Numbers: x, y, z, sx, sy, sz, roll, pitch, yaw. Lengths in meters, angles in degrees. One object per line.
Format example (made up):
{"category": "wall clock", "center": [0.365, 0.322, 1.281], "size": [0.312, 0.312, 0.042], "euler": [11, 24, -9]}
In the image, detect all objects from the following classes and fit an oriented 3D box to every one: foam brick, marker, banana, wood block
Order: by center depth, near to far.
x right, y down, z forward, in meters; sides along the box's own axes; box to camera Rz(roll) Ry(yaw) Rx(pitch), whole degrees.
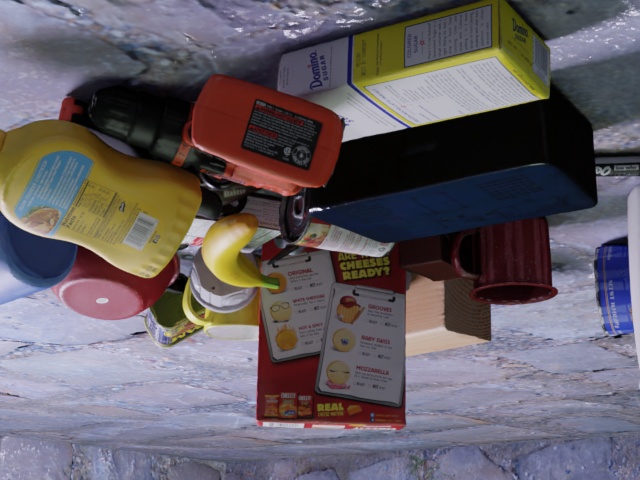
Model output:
{"category": "marker", "center": [0.243, -0.066, 0.964], "size": [0.121, 0.020, 0.020], "euler": [-1, 163, 6]}
{"category": "banana", "center": [-0.085, 0.011, 1.067], "size": [0.069, 0.037, 0.198], "euler": [-7, 162, 2]}
{"category": "foam brick", "center": [0.127, 0.010, 1.159], "size": [0.051, 0.053, 0.078], "euler": [-11, 160, 34]}
{"category": "wood block", "center": [0.112, 0.095, 1.372], "size": [0.090, 0.091, 0.207], "euler": [17, 157, -39]}

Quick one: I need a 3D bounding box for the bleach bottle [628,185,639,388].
{"category": "bleach bottle", "center": [0.349, 0.071, 1.010], "size": [0.102, 0.251, 0.068], "euler": [-2, 163, 8]}

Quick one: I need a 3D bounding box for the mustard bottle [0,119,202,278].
{"category": "mustard bottle", "center": [-0.197, -0.043, 0.846], "size": [0.191, 0.058, 0.096], "euler": [23, 118, -24]}

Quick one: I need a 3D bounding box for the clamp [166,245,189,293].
{"category": "clamp", "center": [-0.247, 0.025, 1.243], "size": [0.210, 0.036, 0.164], "euler": [1, 156, 0]}

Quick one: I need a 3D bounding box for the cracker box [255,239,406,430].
{"category": "cracker box", "center": [0.013, 0.102, 1.189], "size": [0.164, 0.213, 0.072], "euler": [1, 165, -2]}

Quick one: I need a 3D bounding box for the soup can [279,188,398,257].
{"category": "soup can", "center": [0.020, -0.023, 1.032], "size": [0.102, 0.068, 0.069], "euler": [9, 161, -27]}

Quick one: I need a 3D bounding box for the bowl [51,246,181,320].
{"category": "bowl", "center": [-0.237, 0.043, 1.178], "size": [0.162, 0.055, 0.162], "euler": [2, 147, 1]}

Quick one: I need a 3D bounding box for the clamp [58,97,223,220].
{"category": "clamp", "center": [-0.159, -0.057, 0.907], "size": [0.120, 0.039, 0.171], "euler": [-15, 141, 6]}

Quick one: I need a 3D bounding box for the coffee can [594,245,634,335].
{"category": "coffee can", "center": [0.387, 0.051, 1.196], "size": [0.140, 0.103, 0.102], "euler": [-6, 162, 23]}

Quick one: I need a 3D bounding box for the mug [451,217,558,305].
{"category": "mug", "center": [0.193, 0.018, 1.133], "size": [0.117, 0.081, 0.093], "euler": [6, 162, -16]}

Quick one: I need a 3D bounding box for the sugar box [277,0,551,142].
{"category": "sugar box", "center": [0.066, -0.118, 0.762], "size": [0.177, 0.048, 0.093], "euler": [-6, 162, 32]}

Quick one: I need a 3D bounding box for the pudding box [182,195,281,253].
{"category": "pudding box", "center": [-0.101, -0.021, 1.094], "size": [0.113, 0.039, 0.090], "euler": [7, 161, -27]}

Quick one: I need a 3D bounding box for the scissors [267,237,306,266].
{"category": "scissors", "center": [-0.007, 0.001, 1.077], "size": [0.096, 0.016, 0.202], "euler": [-12, -173, -1]}

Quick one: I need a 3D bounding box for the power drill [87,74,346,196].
{"category": "power drill", "center": [-0.074, -0.080, 0.789], "size": [0.184, 0.057, 0.188], "euler": [15, 178, -17]}

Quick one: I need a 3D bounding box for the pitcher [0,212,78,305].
{"category": "pitcher", "center": [-0.363, 0.014, 1.098], "size": [0.243, 0.149, 0.144], "euler": [-14, 143, 31]}

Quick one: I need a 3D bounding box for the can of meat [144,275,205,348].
{"category": "can of meat", "center": [-0.173, 0.087, 1.368], "size": [0.102, 0.057, 0.084], "euler": [-28, 167, -19]}
